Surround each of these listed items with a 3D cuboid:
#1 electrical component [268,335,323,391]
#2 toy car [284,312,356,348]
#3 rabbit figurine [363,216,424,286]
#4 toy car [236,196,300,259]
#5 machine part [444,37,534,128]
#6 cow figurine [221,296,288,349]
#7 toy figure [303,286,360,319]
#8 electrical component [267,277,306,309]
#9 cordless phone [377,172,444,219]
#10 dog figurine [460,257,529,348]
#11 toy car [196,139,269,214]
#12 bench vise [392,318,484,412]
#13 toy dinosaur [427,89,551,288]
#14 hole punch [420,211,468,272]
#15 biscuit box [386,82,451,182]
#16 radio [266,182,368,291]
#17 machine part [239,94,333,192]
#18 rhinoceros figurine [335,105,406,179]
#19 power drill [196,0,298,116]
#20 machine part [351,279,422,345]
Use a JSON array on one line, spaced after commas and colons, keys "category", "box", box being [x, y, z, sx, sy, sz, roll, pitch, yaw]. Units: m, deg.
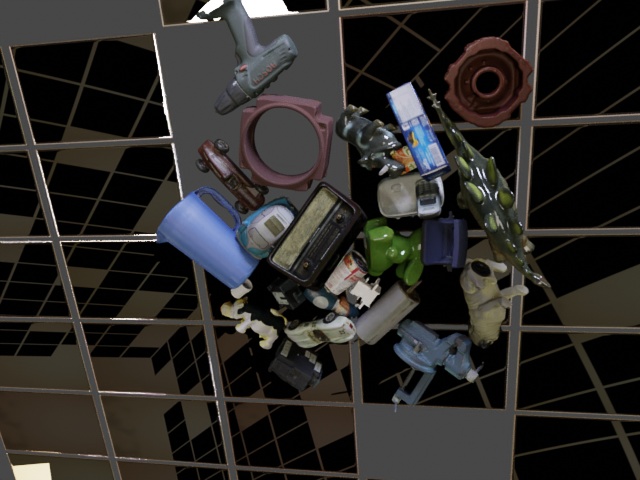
[{"category": "electrical component", "box": [-0.057, 0.325, 1.400, 0.134, 0.115, 0.058, 32, 115, -1]}, {"category": "toy car", "box": [-0.002, 0.231, 1.358, 0.202, 0.056, 0.073, -17, 126, 34]}, {"category": "rabbit figurine", "box": [0.194, 0.024, 1.241, 0.170, 0.121, 0.159, -8, 103, -2]}, {"category": "toy car", "box": [-0.114, -0.028, 1.263, 0.161, 0.103, 0.109, -40, 100, -5]}, {"category": "machine part", "box": [0.345, -0.324, 1.110, 0.179, 0.056, 0.179, 4, 112, 9]}, {"category": "cow figurine", "box": [-0.172, 0.198, 1.398, 0.167, 0.068, 0.098, 36, 107, -8]}, {"category": "toy figure", "box": [0.031, 0.158, 1.354, 0.154, 0.058, 0.064, 32, 152, -4]}, {"category": "electrical component", "box": [-0.075, 0.131, 1.332, 0.074, 0.048, 0.119, 58, 149, -11]}, {"category": "cordless phone", "box": [0.196, -0.078, 1.163, 0.147, 0.184, 0.088, -8, 114, 13]}, {"category": "dog figurine", "box": [0.373, 0.149, 1.275, 0.172, 0.121, 0.190, 56, 144, 30]}, {"category": "toy car", "box": [-0.212, -0.150, 1.282, 0.089, 0.053, 0.202, -38, 101, 24]}, {"category": "bench vise", "box": [0.262, 0.316, 1.318, 0.224, 0.129, 0.240, 31, 104, 14]}, {"category": "toy dinosaur", "box": [0.343, -0.104, 1.119, 0.105, 0.198, 0.471, -30, 70, 8]}, {"category": "hole punch", "box": [0.295, 0.006, 1.196, 0.092, 0.116, 0.142, 1, 93, 49]}, {"category": "biscuit box", "box": [0.207, -0.224, 1.127, 0.059, 0.062, 0.202, -24, 78, 17]}, {"category": "radio", "box": [-0.003, -0.004, 1.225, 0.131, 0.073, 0.229, 35, 91, 23]}, {"category": "machine part", "box": [-0.077, -0.219, 1.212, 0.201, 0.087, 0.201, 10, 114, 6]}, {"category": "rhinoceros figurine", "box": [0.109, -0.209, 1.157, 0.190, 0.073, 0.112, 43, 113, 19]}, {"category": "power drill", "box": [-0.181, -0.408, 1.163, 0.232, 0.086, 0.207, -26, 100, 17]}, {"category": "machine part", "box": [0.164, 0.179, 1.324, 0.079, 0.079, 0.243, 39, 112, -6]}]
